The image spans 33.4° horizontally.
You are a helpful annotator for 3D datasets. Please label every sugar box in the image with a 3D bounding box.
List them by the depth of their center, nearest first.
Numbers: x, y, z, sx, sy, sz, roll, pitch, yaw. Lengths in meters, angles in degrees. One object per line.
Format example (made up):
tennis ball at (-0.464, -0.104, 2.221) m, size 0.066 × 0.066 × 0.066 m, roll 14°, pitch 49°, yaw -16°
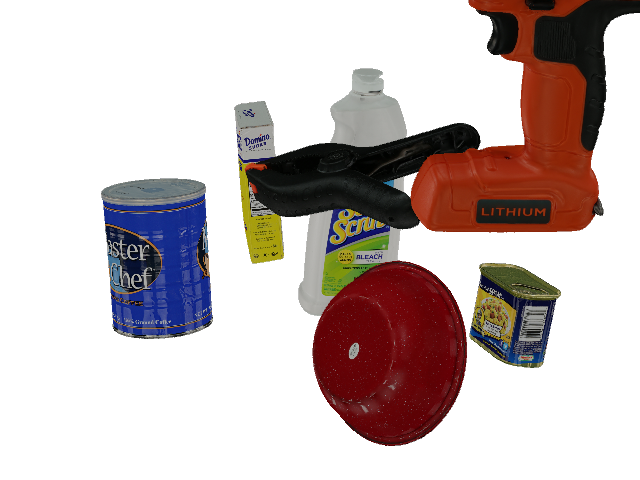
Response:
sugar box at (-0.075, -0.071, 1.293) m, size 0.048 × 0.176 × 0.093 m, roll -9°, pitch 25°, yaw -6°

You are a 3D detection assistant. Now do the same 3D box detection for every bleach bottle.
bleach bottle at (0.033, -0.048, 1.079) m, size 0.102 × 0.251 × 0.068 m, roll -1°, pitch 24°, yaw -8°

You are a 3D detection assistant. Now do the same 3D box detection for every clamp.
clamp at (0.017, -0.039, 0.741) m, size 0.172 × 0.039 × 0.120 m, roll -8°, pitch 22°, yaw 27°

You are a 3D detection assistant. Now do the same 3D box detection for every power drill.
power drill at (0.095, -0.094, 0.568) m, size 0.184 × 0.188 × 0.057 m, roll 1°, pitch 35°, yaw -4°

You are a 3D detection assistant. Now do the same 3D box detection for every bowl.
bowl at (0.045, 0.095, 0.917) m, size 0.162 × 0.162 × 0.055 m, roll 0°, pitch -8°, yaw 44°

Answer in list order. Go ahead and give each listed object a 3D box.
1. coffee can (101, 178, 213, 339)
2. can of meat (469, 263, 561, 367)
coffee can at (-0.162, 0.016, 1.068) m, size 0.103 × 0.140 × 0.103 m, roll -2°, pitch 14°, yaw 0°
can of meat at (0.207, 0.080, 1.149) m, size 0.057 × 0.084 × 0.102 m, roll 2°, pitch 17°, yaw -23°
